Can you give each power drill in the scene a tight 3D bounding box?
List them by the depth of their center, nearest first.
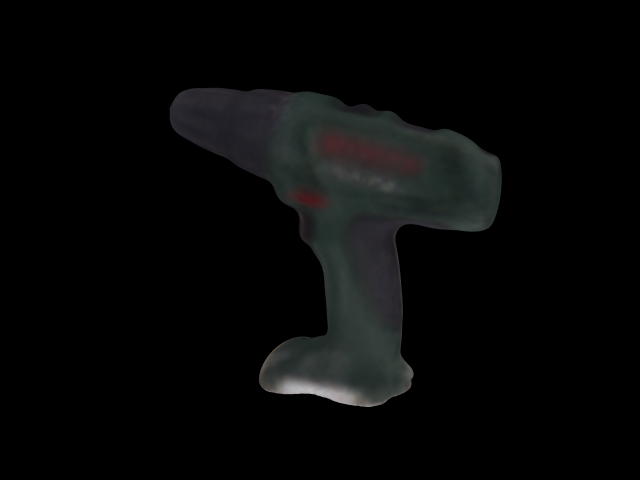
[{"bbox_3d":[0.004,0.001,0.400,0.229,0.208,0.076,4,15,14],"label":"power drill"}]
